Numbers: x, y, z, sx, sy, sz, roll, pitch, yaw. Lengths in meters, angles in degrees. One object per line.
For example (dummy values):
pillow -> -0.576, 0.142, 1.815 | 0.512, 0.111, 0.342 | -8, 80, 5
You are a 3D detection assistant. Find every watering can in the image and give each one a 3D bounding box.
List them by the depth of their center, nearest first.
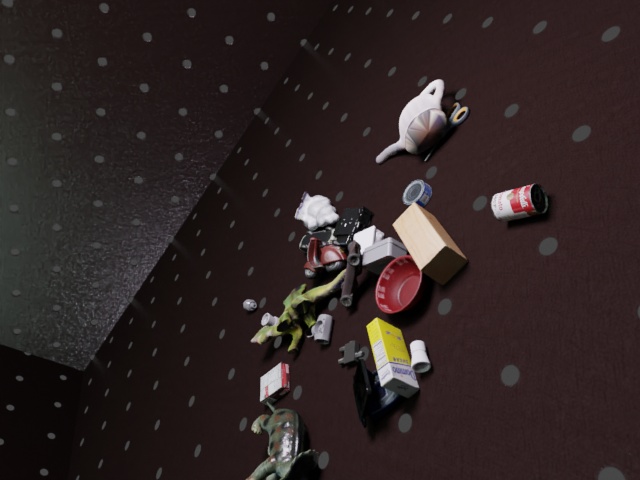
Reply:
watering can -> 0.288, -0.337, 1.610 | 0.341, 0.103, 0.229 | -56, 18, 28

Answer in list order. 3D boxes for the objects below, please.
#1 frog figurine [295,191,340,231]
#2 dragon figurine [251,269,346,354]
frog figurine -> 0.006, -0.093, 1.847 | 0.160, 0.120, 0.140 | 17, 53, 23
dragon figurine -> -0.068, 0.207, 1.665 | 0.409, 0.121, 0.246 | -45, 22, 3
